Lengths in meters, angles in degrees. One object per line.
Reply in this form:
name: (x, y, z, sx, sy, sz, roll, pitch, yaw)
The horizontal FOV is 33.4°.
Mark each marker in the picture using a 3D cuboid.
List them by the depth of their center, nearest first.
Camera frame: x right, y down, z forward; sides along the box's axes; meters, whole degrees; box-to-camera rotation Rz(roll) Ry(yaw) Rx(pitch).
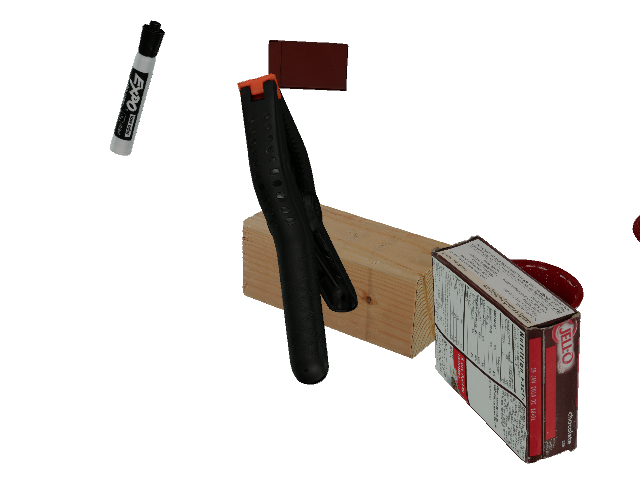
marker: (-0.156, -0.129, 0.908, 0.020, 0.121, 0.020, 17, 26, -9)

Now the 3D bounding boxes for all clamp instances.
clamp: (-0.016, -0.015, 0.776, 0.036, 0.210, 0.164, -13, 5, 12)

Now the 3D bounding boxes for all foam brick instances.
foam brick: (-0.014, -0.191, 1.164, 0.078, 0.051, 0.053, 0, 12, -16)

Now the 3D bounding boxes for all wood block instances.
wood block: (0.028, 0.033, 1.087, 0.206, 0.091, 0.090, 19, 31, 30)

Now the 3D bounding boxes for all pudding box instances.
pudding box: (0.105, 0.060, 0.620, 0.039, 0.090, 0.114, -14, 28, -19)

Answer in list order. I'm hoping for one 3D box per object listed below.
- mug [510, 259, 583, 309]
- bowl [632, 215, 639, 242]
mug: (0.179, 0.068, 0.955, 0.093, 0.081, 0.117, -1, 30, -3)
bowl: (0.417, 0.016, 1.148, 0.162, 0.055, 0.162, -1, 25, 0)
